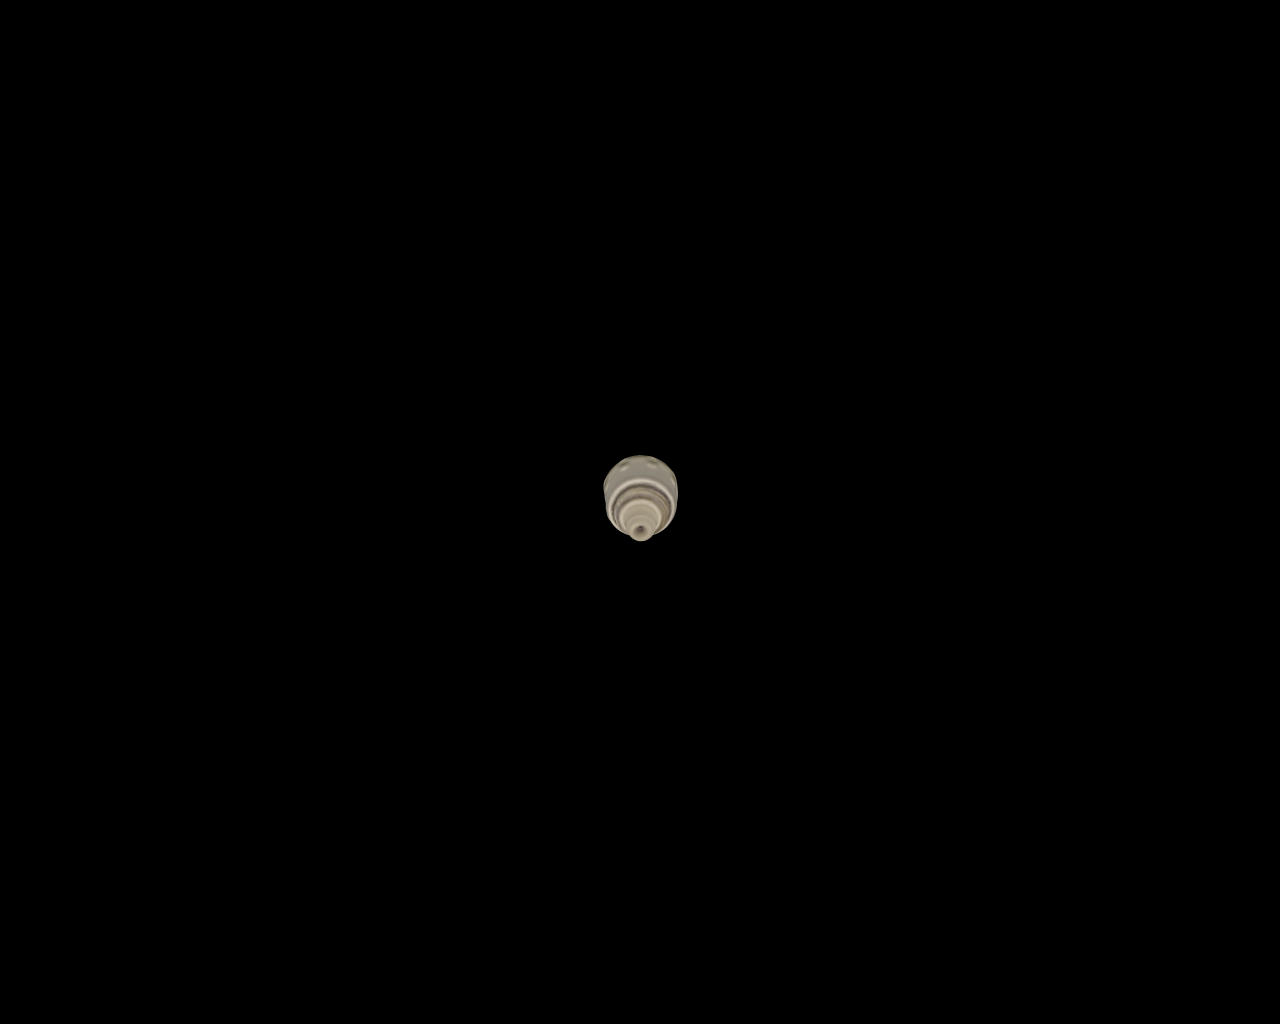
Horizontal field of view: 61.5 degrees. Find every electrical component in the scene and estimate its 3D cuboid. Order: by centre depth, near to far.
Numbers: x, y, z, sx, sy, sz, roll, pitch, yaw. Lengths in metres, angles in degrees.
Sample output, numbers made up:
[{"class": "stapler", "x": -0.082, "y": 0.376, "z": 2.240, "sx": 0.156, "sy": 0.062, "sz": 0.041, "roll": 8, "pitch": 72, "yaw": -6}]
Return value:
[{"class": "electrical component", "x": 0.001, "y": -0.003, "z": 0.650, "sx": 0.048, "sy": 0.048, "sz": 0.062, "roll": 0, "pitch": 28, "yaw": 0}]
